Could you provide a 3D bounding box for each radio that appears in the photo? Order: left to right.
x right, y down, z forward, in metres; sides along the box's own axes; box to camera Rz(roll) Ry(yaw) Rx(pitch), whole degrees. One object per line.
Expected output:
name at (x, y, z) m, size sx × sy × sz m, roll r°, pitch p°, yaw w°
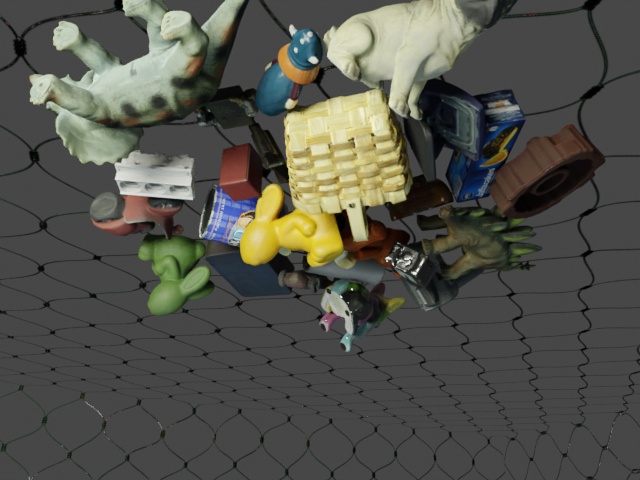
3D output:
radio at (-0.153, 0.050, 1.193) m, size 0.131 × 0.073 × 0.229 m, roll -6°, pitch 148°, yaw 16°

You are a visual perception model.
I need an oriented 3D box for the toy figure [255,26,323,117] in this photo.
toy figure at (-0.038, -0.223, 0.708) m, size 0.064 × 0.058 × 0.154 m, roll 37°, pitch 144°, yaw -13°

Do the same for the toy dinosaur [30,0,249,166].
toy dinosaur at (-0.215, -0.208, 0.698) m, size 0.405 × 0.131 × 0.192 m, roll -12°, pitch 161°, yaw 15°

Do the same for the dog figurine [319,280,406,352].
dog figurine at (0.108, 0.146, 1.249) m, size 0.219 × 0.109 × 0.191 m, roll -26°, pitch 137°, yaw -38°

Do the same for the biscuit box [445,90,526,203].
biscuit box at (0.251, -0.138, 0.833) m, size 0.063 × 0.059 × 0.202 m, roll -11°, pitch 152°, yaw -5°

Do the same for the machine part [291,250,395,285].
machine part at (0.053, 0.047, 1.169) m, size 0.243 × 0.079 × 0.079 m, roll 11°, pitch 150°, yaw -18°

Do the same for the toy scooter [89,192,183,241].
toy scooter at (-0.338, -0.042, 1.037) m, size 0.184 × 0.075 × 0.135 m, roll -9°, pitch 150°, yaw 9°

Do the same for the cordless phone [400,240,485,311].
cordless phone at (0.267, 0.055, 1.167) m, size 0.184 × 0.146 × 0.089 m, roll -30°, pitch 176°, yaw -19°

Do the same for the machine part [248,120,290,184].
machine part at (-0.074, -0.133, 0.868) m, size 0.039 × 0.084 × 0.138 m, roll -35°, pitch 157°, yaw 3°

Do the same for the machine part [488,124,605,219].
machine part at (0.355, -0.102, 0.851) m, size 0.179 × 0.056 × 0.179 m, roll -19°, pitch 153°, yaw -11°

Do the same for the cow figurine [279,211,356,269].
cow figurine at (-0.001, -0.004, 1.066) m, size 0.167 × 0.068 × 0.098 m, roll 16°, pitch 132°, yaw 2°

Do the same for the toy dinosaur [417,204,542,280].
toy dinosaur at (0.325, 0.008, 1.055) m, size 0.199 × 0.105 × 0.471 m, roll -16°, pitch 158°, yaw 24°

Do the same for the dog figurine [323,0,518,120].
dog figurine at (0.111, -0.259, 0.629) m, size 0.172 × 0.121 × 0.190 m, roll 35°, pitch 111°, yaw 1°

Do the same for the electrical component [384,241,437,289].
electrical component at (0.174, 0.052, 0.993) m, size 0.075 × 0.047 × 0.119 m, roll 28°, pitch 175°, yaw 34°

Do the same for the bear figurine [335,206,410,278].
bear figurine at (0.119, -0.007, 1.028) m, size 0.195 × 0.120 × 0.132 m, roll 21°, pitch 142°, yaw -34°

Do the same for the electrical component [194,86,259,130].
electrical component at (-0.137, -0.190, 0.786) m, size 0.102 × 0.045 × 0.078 m, roll -3°, pitch 149°, yaw 9°

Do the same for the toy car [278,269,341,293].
toy car at (-0.018, 0.090, 1.225) m, size 0.089 × 0.053 × 0.202 m, roll 5°, pitch 178°, yaw 24°

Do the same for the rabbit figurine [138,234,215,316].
rabbit figurine at (-0.310, 0.086, 1.162) m, size 0.159 × 0.170 × 0.121 m, roll 3°, pitch 151°, yaw 0°

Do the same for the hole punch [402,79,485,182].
hole punch at (0.170, -0.163, 0.756) m, size 0.092 × 0.116 × 0.142 m, roll -22°, pitch 145°, yaw 3°

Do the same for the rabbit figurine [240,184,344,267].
rabbit figurine at (-0.058, -0.017, 0.922) m, size 0.173 × 0.162 × 0.122 m, roll -18°, pitch -175°, yaw -1°
